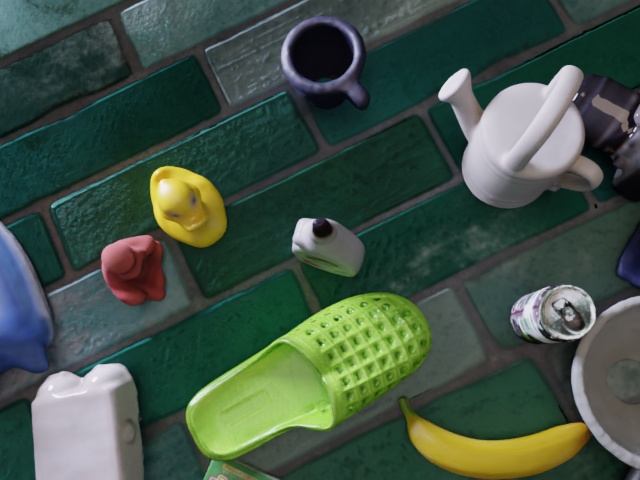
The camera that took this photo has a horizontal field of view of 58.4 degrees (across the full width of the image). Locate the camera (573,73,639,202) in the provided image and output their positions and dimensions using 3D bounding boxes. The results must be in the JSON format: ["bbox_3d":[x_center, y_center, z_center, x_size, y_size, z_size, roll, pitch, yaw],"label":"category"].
[{"bbox_3d":[0.341,-0.137,0.612,0.136,0.101,0.143,34,83,10],"label":"camera"}]

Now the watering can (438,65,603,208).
[{"bbox_3d":[0.198,-0.105,0.568,0.172,0.194,0.101,12,80,7],"label":"watering can"}]

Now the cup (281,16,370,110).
[{"bbox_3d":[0.016,-0.179,0.646,0.092,0.095,0.117,-41,79,-4],"label":"cup"}]

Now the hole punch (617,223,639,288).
[{"bbox_3d":[0.383,0.011,0.585,0.101,0.091,0.109,30,82,9],"label":"hole punch"}]

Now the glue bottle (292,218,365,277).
[{"bbox_3d":[0.005,0.002,0.571,0.078,0.173,0.037,14,80,7],"label":"glue bottle"}]

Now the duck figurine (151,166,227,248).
[{"bbox_3d":[-0.155,-0.044,0.636,0.077,0.086,0.104,-39,79,-4],"label":"duck figurine"}]

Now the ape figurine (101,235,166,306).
[{"bbox_3d":[-0.207,0.028,0.622,0.076,0.092,0.078,31,83,10],"label":"ape figurine"}]

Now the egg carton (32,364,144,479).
[{"bbox_3d":[-0.239,0.209,0.600,0.107,0.069,0.150,-12,78,2],"label":"egg carton"}]

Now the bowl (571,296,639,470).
[{"bbox_3d":[0.326,0.141,0.571,0.167,0.075,0.167,-1,79,4],"label":"bowl"}]

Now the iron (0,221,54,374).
[{"bbox_3d":[-0.394,0.042,0.607,0.118,0.141,0.258,-28,78,-2],"label":"iron"}]
